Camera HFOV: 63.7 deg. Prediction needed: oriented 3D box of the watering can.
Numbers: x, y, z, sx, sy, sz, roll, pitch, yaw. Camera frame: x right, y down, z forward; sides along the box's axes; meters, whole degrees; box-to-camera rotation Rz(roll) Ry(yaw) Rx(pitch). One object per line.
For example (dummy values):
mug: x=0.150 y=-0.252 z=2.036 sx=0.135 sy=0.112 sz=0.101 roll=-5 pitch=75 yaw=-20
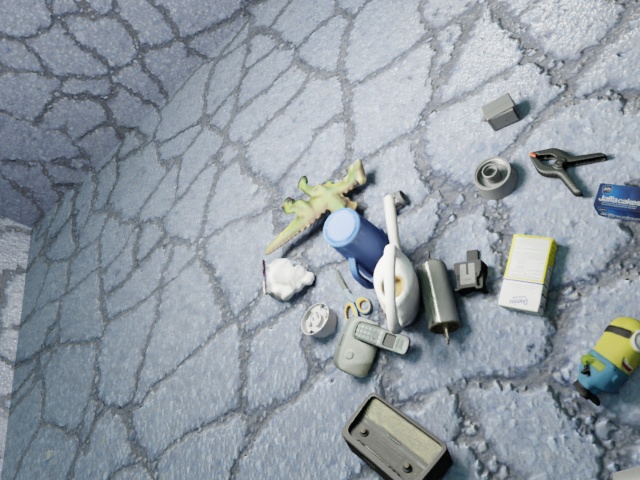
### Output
watering can: x=0.193 y=0.077 z=1.294 sx=0.104 sy=0.220 sz=0.355 roll=-5 pitch=58 yaw=16

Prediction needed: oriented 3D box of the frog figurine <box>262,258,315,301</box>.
frog figurine: x=-0.097 y=0.119 z=1.606 sx=0.159 sy=0.119 sz=0.141 roll=-4 pitch=46 yaw=-2

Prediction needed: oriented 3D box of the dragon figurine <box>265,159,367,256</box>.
dragon figurine: x=0.005 y=-0.080 z=1.598 sx=0.245 sy=0.120 sz=0.411 roll=30 pitch=86 yaw=48
